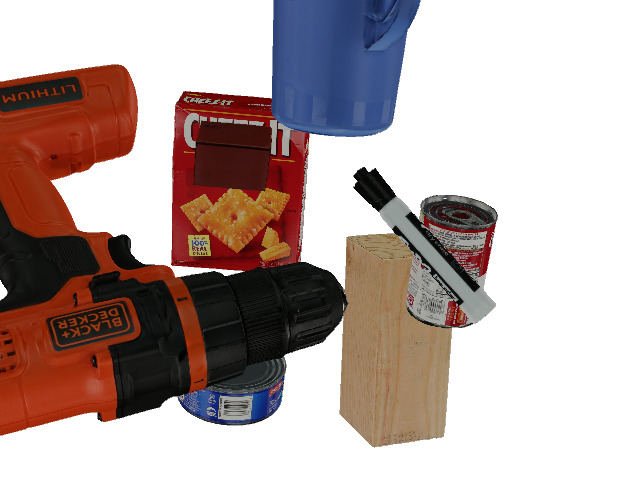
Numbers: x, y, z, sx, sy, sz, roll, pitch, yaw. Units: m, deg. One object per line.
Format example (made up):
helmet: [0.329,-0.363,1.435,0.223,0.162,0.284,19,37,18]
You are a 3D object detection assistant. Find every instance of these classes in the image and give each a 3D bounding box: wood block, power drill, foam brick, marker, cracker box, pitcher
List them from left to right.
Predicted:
power drill: [-0.100,-0.004,0.510,0.184,0.188,0.057,-12,-40,-20]
foam brick: [-0.091,-0.088,1.111,0.078,0.051,0.053,5,31,-2]
cracker box: [-0.100,-0.069,1.332,0.164,0.214,0.072,5,22,1]
pitcher: [0.025,-0.213,0.896,0.145,0.243,0.149,8,17,11]
wood block: [0.081,0.103,1.138,0.090,0.206,0.091,-4,16,-21]
marker: [0.064,0.001,0.672,0.020,0.121,0.020,-41,-5,-5]

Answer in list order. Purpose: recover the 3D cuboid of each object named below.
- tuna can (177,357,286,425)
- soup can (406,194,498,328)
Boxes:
tuna can: [-0.071,0.109,0.842,0.086,0.034,0.086,5,24,-3]
soup can: [0.115,0.019,0.949,0.068,0.102,0.068,5,24,-3]
